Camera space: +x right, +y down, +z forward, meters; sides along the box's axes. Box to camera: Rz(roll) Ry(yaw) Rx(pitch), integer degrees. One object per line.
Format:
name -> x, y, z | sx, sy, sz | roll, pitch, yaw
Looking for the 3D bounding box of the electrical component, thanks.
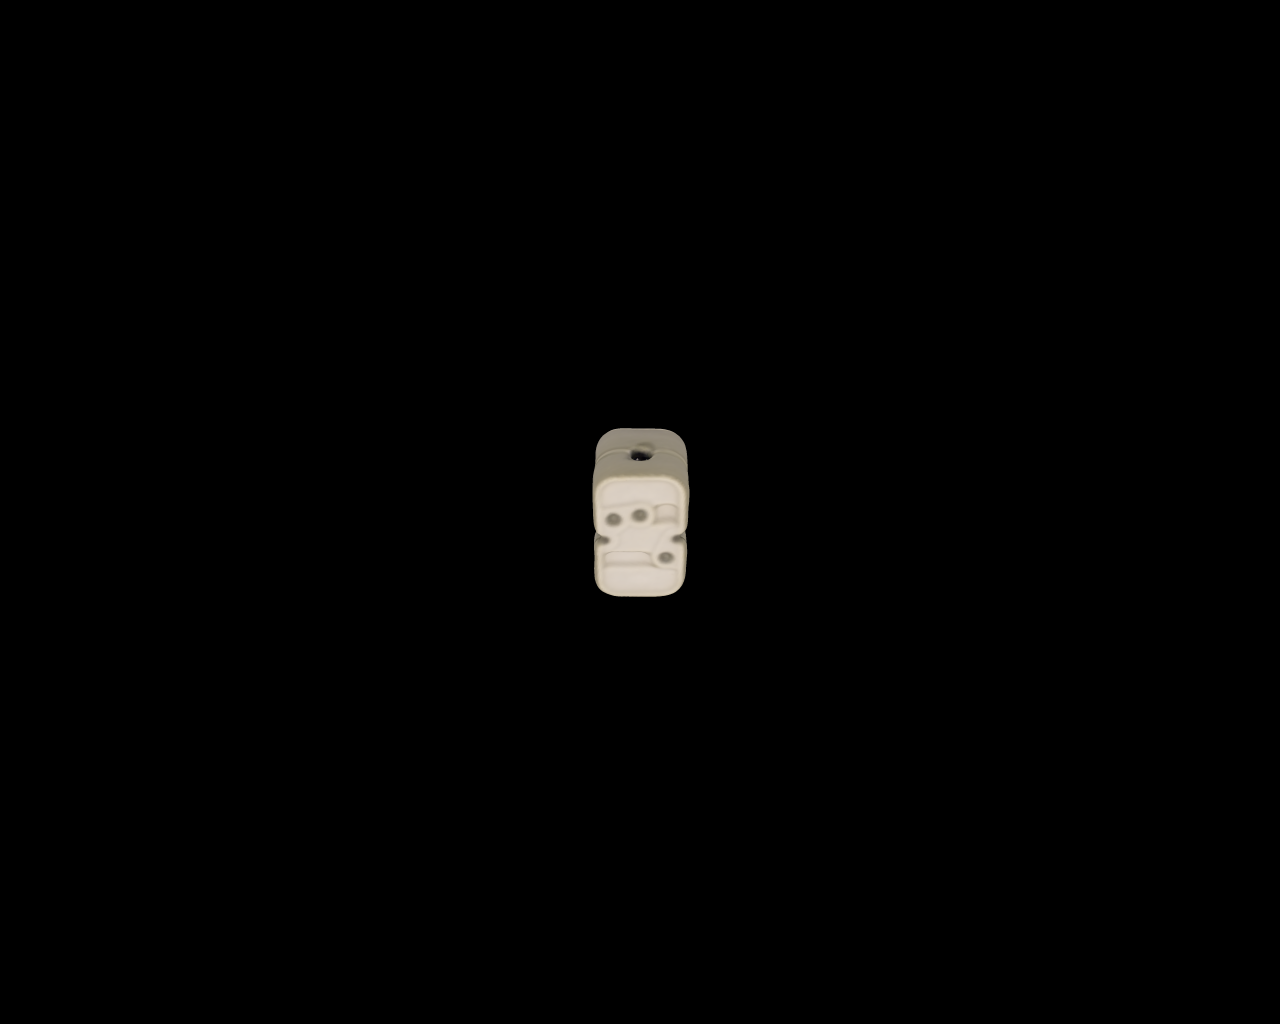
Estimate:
electrical component -> 0.001, -0.003, 0.650 | 0.054, 0.095, 0.059 | 0, 40, 0
